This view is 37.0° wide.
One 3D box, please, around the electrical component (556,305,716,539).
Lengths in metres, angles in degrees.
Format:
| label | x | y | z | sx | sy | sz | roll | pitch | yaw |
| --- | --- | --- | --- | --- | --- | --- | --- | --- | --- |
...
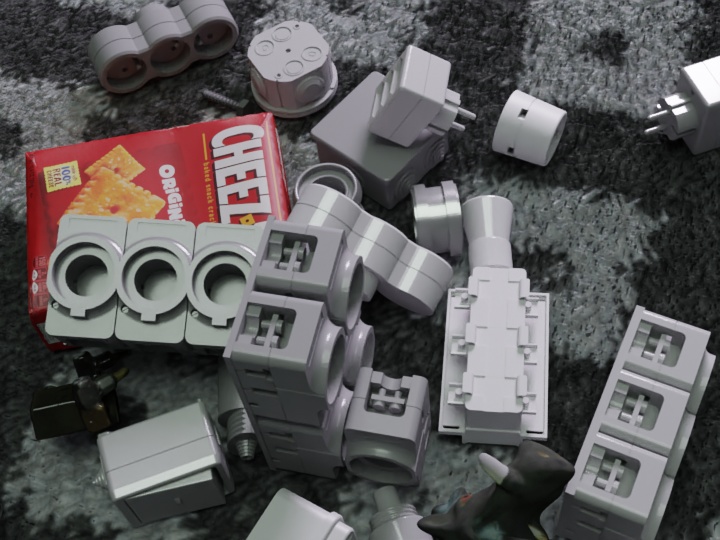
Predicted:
| label | x | y | z | sx | sy | sz | roll | pitch | yaw |
| --- | --- | --- | --- | --- | --- | --- | --- | --- | --- |
| electrical component | 0.194 | 0.116 | 0.748 | 0.062 | 0.089 | 0.150 | 20 | 62 | 17 |

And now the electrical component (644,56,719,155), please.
| label | x | y | z | sx | sy | sz | roll | pitch | yaw |
| --- | --- | --- | --- | --- | --- | --- | --- | --- | --- |
| electrical component | 0.277 | -0.133 | 0.908 | 0.077 | 0.065 | 0.047 | -18 | 58 | -6 |

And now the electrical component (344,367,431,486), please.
| label | x | y | z | sx | sy | sz | roll | pitch | yaw |
| --- | --- | --- | --- | --- | --- | --- | --- | --- | --- |
| electrical component | 0.020 | 0.117 | 0.765 | 0.050 | 0.089 | 0.055 | 8 | 59 | 11 |

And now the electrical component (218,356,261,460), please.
| label | x | y | z | sx | sy | sz | roll | pitch | yaw |
| --- | --- | --- | --- | --- | --- | --- | --- | --- | --- |
| electrical component | -0.086 | 0.104 | 0.811 | 0.043 | 0.043 | 0.081 | -6 | 58 | 2 |

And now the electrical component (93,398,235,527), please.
| label | x | y | z | sx | sy | sz | roll | pitch | yaw |
| --- | --- | --- | --- | --- | --- | --- | --- | --- | --- |
| electrical component | -0.145 | 0.146 | 0.780 | 0.096 | 0.061 | 0.061 | -19 | 58 | -6 |

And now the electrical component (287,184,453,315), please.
| label | x | y | z | sx | sy | sz | roll | pitch | yaw |
| --- | --- | --- | --- | --- | --- | --- | --- | --- | --- |
| electrical component | 0.000 | 0.000 | 0.832 | 0.138 | 0.052 | 0.073 | 32 | 76 | -17 |

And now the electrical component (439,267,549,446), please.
| label | x | y | z | sx | sy | sz | roll | pitch | yaw |
| --- | --- | --- | --- | --- | --- | --- | --- | --- | --- |
| electrical component | 0.102 | 0.063 | 0.806 | 0.079 | 0.063 | 0.121 | 3 | 59 | 7 |

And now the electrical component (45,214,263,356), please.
| label | x | y | z | sx | sy | sz | roll | pitch | yaw |
| --- | --- | --- | --- | --- | --- | --- | --- | --- | --- |
| electrical component | -0.146 | 0.012 | 0.790 | 0.150 | 0.061 | 0.089 | 4 | 76 | 2 |

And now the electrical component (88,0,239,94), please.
| label | x | y | z | sx | sy | sz | roll | pitch | yaw |
| --- | --- | --- | --- | --- | --- | --- | --- | --- | --- |
| electrical component | -0.192 | -0.226 | 1.021 | 0.138 | 0.052 | 0.073 | -24 | 59 | -9 |

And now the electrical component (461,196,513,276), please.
| label | x | y | z | sx | sy | sz | roll | pitch | yaw |
| --- | --- | --- | --- | --- | --- | --- | --- | --- | --- |
| electrical component | 0.105 | -0.022 | 0.873 | 0.044 | 0.044 | 0.065 | -3 | 63 | 4 |

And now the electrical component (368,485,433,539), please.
| label | x | y | z | sx | sy | sz | roll | pitch | yaw |
| --- | --- | --- | --- | --- | --- | --- | --- | --- | --- |
| electrical component | 0.026 | 0.182 | 0.752 | 0.043 | 0.043 | 0.062 | -17 | 57 | -5 |

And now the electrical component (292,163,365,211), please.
| label | x | y | z | sx | sy | sz | roll | pitch | yaw |
| --- | --- | --- | --- | --- | --- | --- | --- | --- | --- |
| electrical component | -0.025 | -0.052 | 0.893 | 0.058 | 0.057 | 0.078 | -26 | 59 | -10 |

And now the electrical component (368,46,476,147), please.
| label | x | y | z | sx | sy | sz | roll | pitch | yaw |
| --- | --- | --- | --- | --- | --- | --- | --- | --- | --- |
| electrical component | 0.056 | -0.134 | 0.877 | 0.077 | 0.065 | 0.047 | 21 | 58 | -16 |

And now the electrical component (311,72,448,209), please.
| label | x | y | z | sx | sy | sz | roll | pitch | yaw |
| --- | --- | --- | --- | --- | --- | --- | --- | --- | --- |
| electrical component | 0.020 | -0.111 | 0.930 | 0.100 | 0.048 | 0.099 | 34 | 67 | 23 |

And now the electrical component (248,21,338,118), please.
| label | x | y | z | sx | sy | sz | roll | pitch | yaw |
| --- | --- | --- | --- | --- | --- | --- | --- | --- | --- |
| electrical component | -0.062 | -0.183 | 0.982 | 0.080 | 0.051 | 0.080 | -3 | 58 | 4 |

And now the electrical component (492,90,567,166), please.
| label | x | y | z | sx | sy | sz | roll | pitch | yaw |
| --- | --- | --- | --- | --- | --- | --- | --- | --- | --- |
| electrical component | 0.146 | -0.120 | 0.921 | 0.047 | 0.055 | 0.055 | 23 | 63 | 15 |

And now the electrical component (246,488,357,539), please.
| label | x | y | z | sx | sy | sz | roll | pitch | yaw |
| --- | --- | --- | --- | --- | --- | --- | --- | --- | --- |
| electrical component | -0.051 | 0.215 | 0.719 | 0.057 | 0.078 | 0.113 | 24 | 63 | 22 |

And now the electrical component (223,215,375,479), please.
| label | x | y | z | sx | sy | sz | roll | pitch | yaw |
| --- | --- | --- | --- | --- | --- | --- | --- | --- | --- |
| electrical component | -0.034 | 0.061 | 0.748 | 0.060 | 0.186 | 0.105 | 9 | 60 | 11 |

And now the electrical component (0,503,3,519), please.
| label | x | y | z | sx | sy | sz | roll | pitch | yaw |
| --- | --- | --- | --- | --- | --- | --- | --- | --- | --- |
| electrical component | -0.310 | 0.199 | 0.755 | 0.057 | 0.078 | 0.113 | 13 | 60 | 10 |
